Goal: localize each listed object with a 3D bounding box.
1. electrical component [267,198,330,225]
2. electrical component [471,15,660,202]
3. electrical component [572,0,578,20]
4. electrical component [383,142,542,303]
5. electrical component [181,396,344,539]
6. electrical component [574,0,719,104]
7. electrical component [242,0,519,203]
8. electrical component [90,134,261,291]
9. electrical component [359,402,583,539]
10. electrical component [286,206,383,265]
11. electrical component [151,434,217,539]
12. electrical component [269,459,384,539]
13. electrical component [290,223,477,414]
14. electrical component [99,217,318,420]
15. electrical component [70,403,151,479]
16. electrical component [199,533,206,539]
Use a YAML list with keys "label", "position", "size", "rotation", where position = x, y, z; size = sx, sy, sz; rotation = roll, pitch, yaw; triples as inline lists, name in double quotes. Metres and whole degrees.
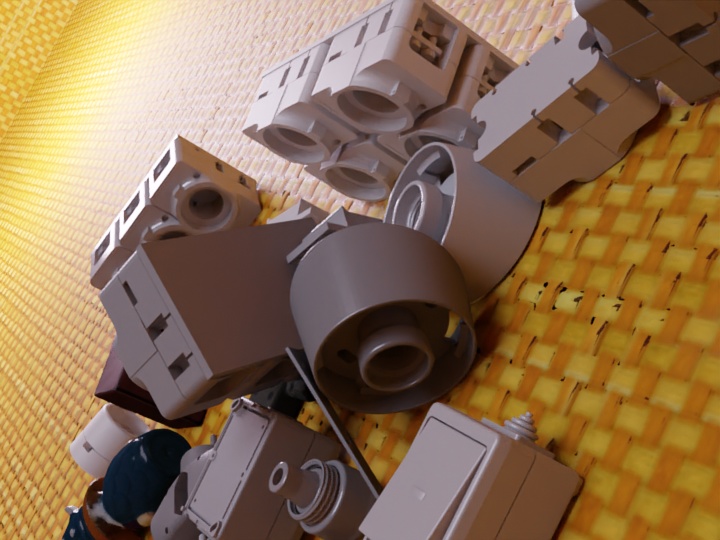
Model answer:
- label: "electrical component"
  position: [-0.045, -0.011, 0.799]
  size: [0.081, 0.042, 0.063]
  rotation: [-28, 45, 47]
- label: "electrical component"
  position: [0.112, -0.085, 0.583]
  size: [0.089, 0.056, 0.050]
  rotation: [-39, 34, 36]
- label: "electrical component"
  position: [0.143, -0.146, 0.593]
  size: [0.055, 0.055, 0.047]
  rotation: [-27, 45, 48]
- label: "electrical component"
  position: [0.056, -0.027, 0.641]
  size: [0.099, 0.064, 0.099]
  rotation: [-45, 37, 49]
- label: "electrical component"
  position: [-0.060, 0.135, 0.657]
  size: [0.062, 0.061, 0.096]
  rotation: [9, 71, 62]
- label: "electrical component"
  position: [0.151, -0.127, 0.519]
  size: [0.056, 0.089, 0.050]
  rotation: [-21, 46, 52]
- label: "electrical component"
  position: [0.011, -0.106, 0.724]
  size: [0.186, 0.105, 0.060]
  rotation: [-13, 53, 56]
- label: "electrical component"
  position: [-0.170, -0.033, 0.984]
  size: [0.150, 0.089, 0.061]
  rotation: [-50, 29, 19]
- label: "electrical component"
  position: [0.050, 0.105, 0.495]
  size: [0.096, 0.061, 0.062]
  rotation: [-62, 26, -4]
- label: "electrical component"
  position: [0.000, 0.000, 0.680]
  size: [0.042, 0.081, 0.063]
  rotation: [-38, 56, 37]
- label: "electrical component"
  position: [-0.105, 0.148, 0.743]
  size: [0.077, 0.043, 0.079]
  rotation: [-48, 29, 23]
- label: "electrical component"
  position: [-0.021, 0.125, 0.597]
  size: [0.043, 0.062, 0.043]
  rotation: [-41, 33, 34]
- label: "electrical component"
  position: [0.014, 0.030, 0.593]
  size: [0.099, 0.099, 0.064]
  rotation: [-46, 36, 26]
- label: "electrical component"
  position: [-0.074, 0.028, 0.669]
  size: [0.062, 0.150, 0.089]
  rotation: [-42, 72, 35]
- label: "electrical component"
  position: [-0.210, 0.147, 0.915]
  size: [0.047, 0.055, 0.055]
  rotation: [-52, 27, 7]
- label: "electrical component"
  position: [-0.105, 0.203, 0.684]
  size: [0.083, 0.047, 0.075]
  rotation: [-47, 29, 24]
